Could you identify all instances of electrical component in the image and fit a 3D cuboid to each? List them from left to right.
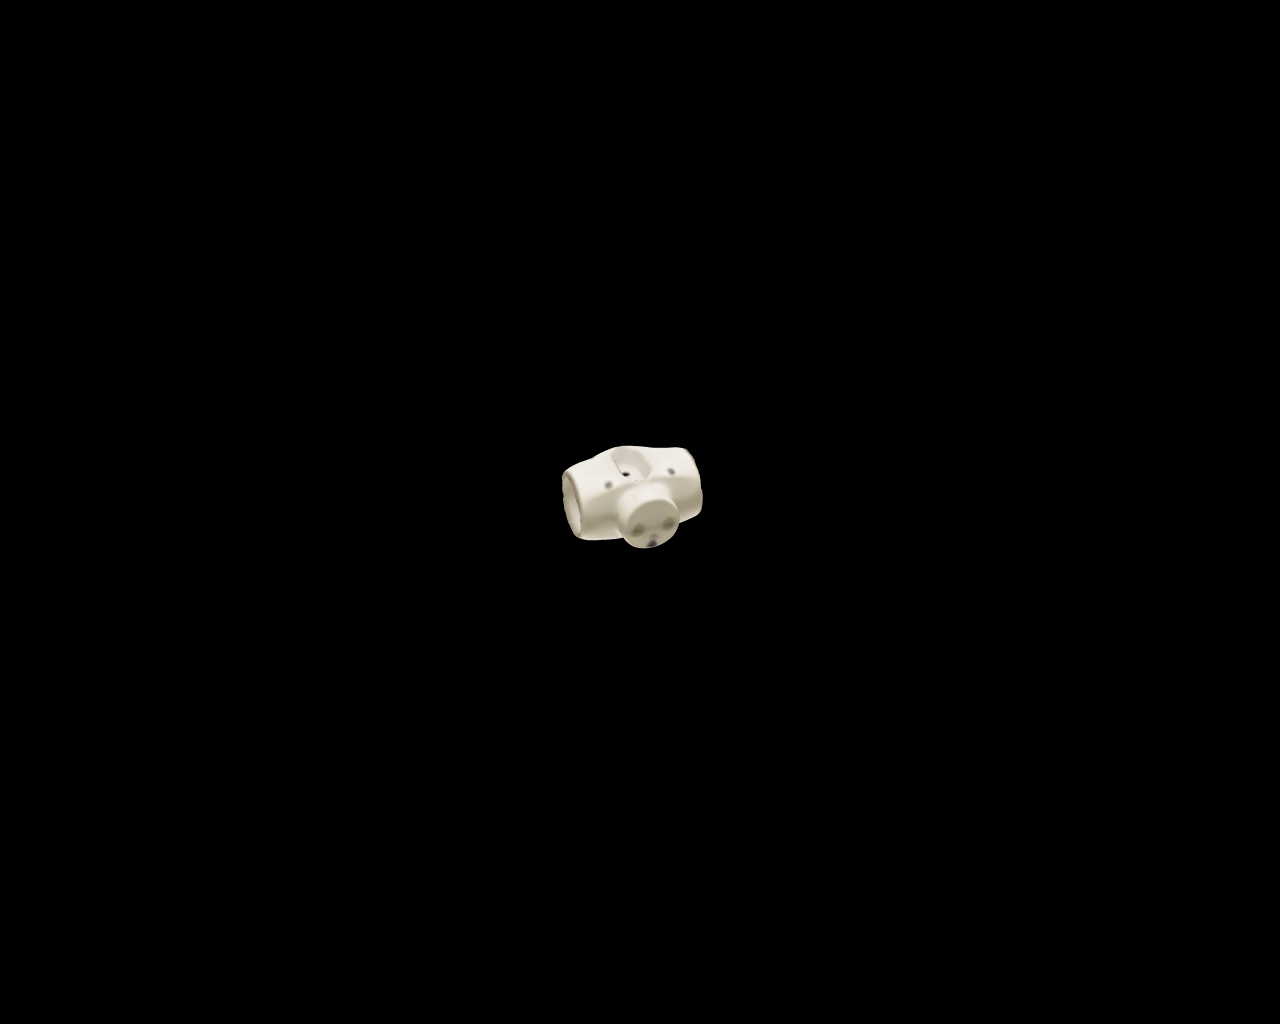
[{"bbox_3d":[0.001,-0.003,0.650,0.077,0.043,0.079,-11,36,-16],"label":"electrical component"}]
